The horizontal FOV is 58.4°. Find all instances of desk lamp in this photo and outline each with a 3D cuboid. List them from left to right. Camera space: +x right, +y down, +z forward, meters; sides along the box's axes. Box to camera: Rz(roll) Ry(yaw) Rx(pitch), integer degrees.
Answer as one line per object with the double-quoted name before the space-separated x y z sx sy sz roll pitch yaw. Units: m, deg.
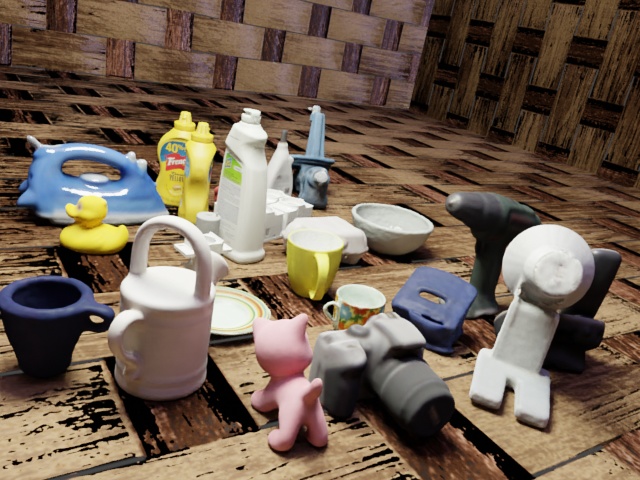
"desk lamp" 0.285 0.094 0.750 0.117 0.213 0.204 17 21 15

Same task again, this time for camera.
"camera" 0.079 0.152 0.651 0.143 0.101 0.136 -1 23 -28

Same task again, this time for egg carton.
"egg carton" 0.010 0.004 1.050 0.151 0.069 0.107 -4 25 -35

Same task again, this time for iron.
"iron" -0.397 -0.108 1.028 0.259 0.141 0.118 0 23 -27

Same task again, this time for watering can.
"watering can" -0.163 0.063 0.627 0.101 0.194 0.173 10 21 -2

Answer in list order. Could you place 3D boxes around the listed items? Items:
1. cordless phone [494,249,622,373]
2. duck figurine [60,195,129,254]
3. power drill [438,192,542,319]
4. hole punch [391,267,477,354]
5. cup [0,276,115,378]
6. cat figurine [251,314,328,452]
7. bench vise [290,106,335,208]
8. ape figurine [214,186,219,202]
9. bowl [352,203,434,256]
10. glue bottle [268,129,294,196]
"cordless phone" 0.349 0.089 0.838 0.148 0.185 0.094 8 21 -8
"duck figurine" -0.360 -0.029 0.918 0.104 0.086 0.077 9 21 -6
"power drill" 0.269 0.020 0.944 0.230 0.208 0.075 -5 26 -37
"hole punch" 0.168 0.100 0.848 0.108 0.091 0.101 22 23 26
"cup" -0.278 0.099 0.612 0.117 0.095 0.091 11 21 -1
"cat figurine" -0.031 0.138 0.608 0.067 0.118 0.127 -1 23 -28
"bench vise" -0.003 -0.197 1.355 0.122 0.220 0.206 -3 25 -32
"ape figurine" -0.184 -0.108 1.210 0.078 0.092 0.076 7 21 -10
"bowl" 0.140 -0.014 1.157 0.167 0.075 0.167 10 21 -3
"glue bottle" -0.090 -0.162 1.284 0.078 0.173 0.037 -10 29 -43
